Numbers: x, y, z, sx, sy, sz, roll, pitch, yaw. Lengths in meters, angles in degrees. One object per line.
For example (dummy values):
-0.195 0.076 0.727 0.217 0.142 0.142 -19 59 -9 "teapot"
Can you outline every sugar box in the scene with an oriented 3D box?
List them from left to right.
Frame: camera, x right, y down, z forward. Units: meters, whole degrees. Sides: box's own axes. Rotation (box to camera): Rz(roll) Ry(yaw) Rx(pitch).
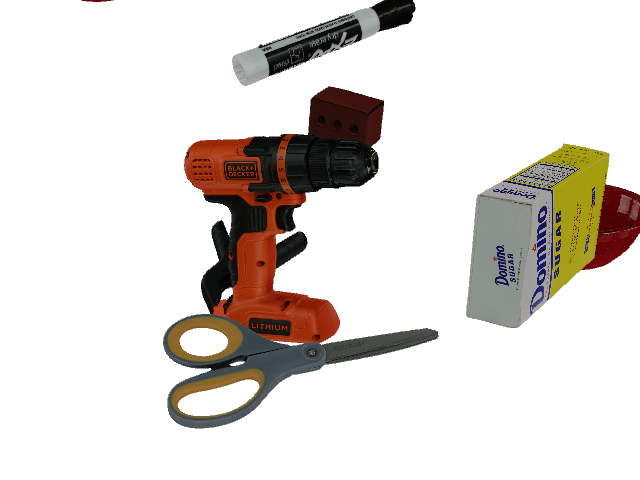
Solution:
0.164 -0.008 0.789 0.048 0.093 0.175 12 22 26 "sugar box"

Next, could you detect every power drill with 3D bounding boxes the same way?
-0.029 -0.004 0.961 0.185 0.188 0.057 2 16 27 "power drill"

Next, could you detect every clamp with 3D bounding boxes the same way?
-0.082 0.035 1.257 0.120 0.039 0.171 -2 40 10 "clamp"

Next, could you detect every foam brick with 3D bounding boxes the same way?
0.030 -0.146 1.282 0.078 0.053 0.051 17 32 21 "foam brick"

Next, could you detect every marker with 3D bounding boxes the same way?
0.005 -0.121 0.638 0.121 0.020 0.020 -25 9 -19 "marker"

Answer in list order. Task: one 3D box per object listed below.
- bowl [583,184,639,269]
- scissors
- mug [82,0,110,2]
0.257 -0.012 1.098 0.162 0.055 0.162 -2 22 1 "bowl"
-0.023 0.071 0.759 0.201 0.096 0.016 -22 -34 -24 "scissors"
-0.174 -0.228 0.785 0.117 0.081 0.093 -3 40 3 "mug"
